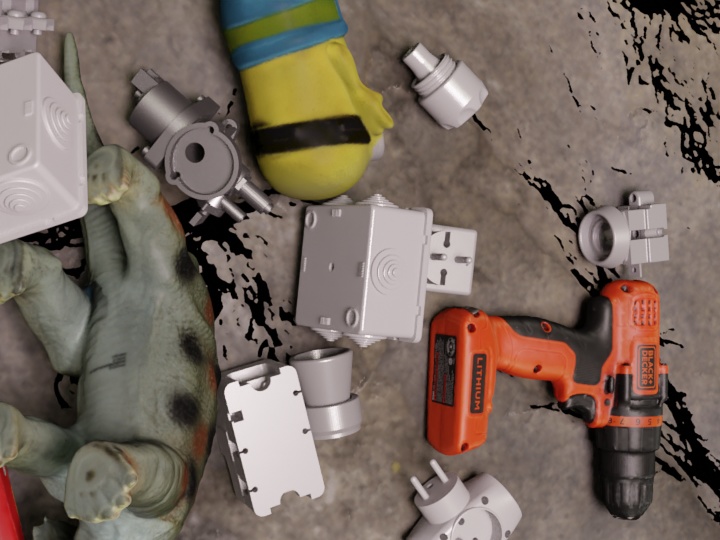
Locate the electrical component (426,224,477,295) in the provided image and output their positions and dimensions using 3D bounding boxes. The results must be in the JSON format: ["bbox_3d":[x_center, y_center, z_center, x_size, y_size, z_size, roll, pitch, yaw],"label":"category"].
[{"bbox_3d":[0.051,-0.008,0.750,0.066,0.077,0.047,7,89,-21],"label":"electrical component"}]

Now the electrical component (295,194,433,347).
[{"bbox_3d":[0.000,0.000,0.719,0.048,0.100,0.099,6,89,-34],"label":"electrical component"}]

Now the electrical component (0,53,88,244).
[{"bbox_3d":[-0.202,-0.065,0.595,0.100,0.048,0.099,-17,57,9],"label":"electrical component"}]

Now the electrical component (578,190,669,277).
[{"bbox_3d":[0.202,-0.027,0.826,0.055,0.048,0.066,-6,94,-29],"label":"electrical component"}]

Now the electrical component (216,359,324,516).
[{"bbox_3d":[-0.065,0.109,0.719,0.050,0.056,0.089,-16,97,-20],"label":"electrical component"}]

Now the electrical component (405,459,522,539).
[{"bbox_3d":[0.066,0.173,0.777,0.077,0.044,0.079,-38,104,-16],"label":"electrical component"}]

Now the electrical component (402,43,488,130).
[{"bbox_3d":[0.057,-0.134,0.767,0.062,0.043,0.043,44,76,-15],"label":"electrical component"}]

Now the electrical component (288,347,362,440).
[{"bbox_3d":[-0.023,0.085,0.740,0.045,0.045,0.055,-10,95,-21],"label":"electrical component"}]

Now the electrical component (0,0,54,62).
[{"bbox_3d":[-0.220,-0.152,0.609,0.079,0.121,0.063,7,102,0],"label":"electrical component"}]
